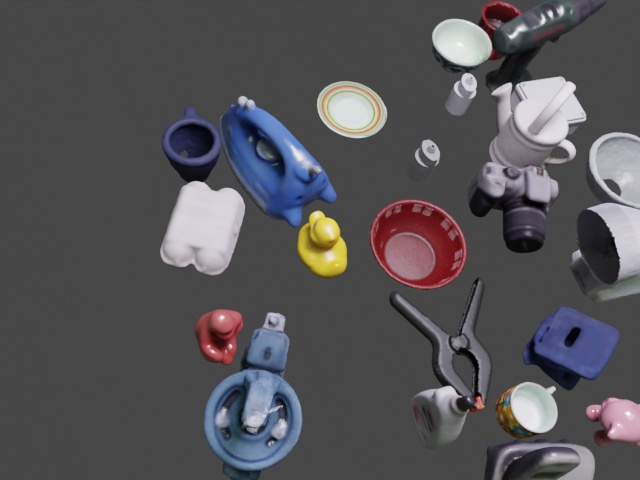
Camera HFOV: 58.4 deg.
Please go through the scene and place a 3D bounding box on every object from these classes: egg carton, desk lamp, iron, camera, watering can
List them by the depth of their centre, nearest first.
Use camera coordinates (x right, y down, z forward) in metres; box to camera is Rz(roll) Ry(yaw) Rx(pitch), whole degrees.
[{"bbox_3d":[-0.178,-0.018,0.884,0.107,0.069,0.150,12,62,-4],"label":"egg carton"},{"bbox_3d":[0.487,0.013,0.908,0.203,0.213,0.118,-10,65,-15],"label":"desk lamp"},{"bbox_3d":[-0.083,-0.152,0.928,0.119,0.141,0.258,-36,74,-24],"label":"iron"},{"bbox_3d":[0.337,-0.057,0.980,0.143,0.101,0.137,12,62,-4],"label":"camera"},{"bbox_3d":[0.376,-0.205,1.010,0.173,0.194,0.101,22,62,1],"label":"watering can"}]

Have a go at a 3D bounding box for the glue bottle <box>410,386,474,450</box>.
[{"bbox_3d":[0.167,0.229,0.762,0.037,0.173,0.078,-13,66,-16],"label":"glue bottle"}]

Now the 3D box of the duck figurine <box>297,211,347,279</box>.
[{"bbox_3d":[0.008,0.003,0.898,0.078,0.086,0.104,-19,68,-18],"label":"duck figurine"}]

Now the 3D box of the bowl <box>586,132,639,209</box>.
[{"bbox_3d":[0.561,-0.113,1.065,0.167,0.074,0.167,4,63,-8],"label":"bowl"}]

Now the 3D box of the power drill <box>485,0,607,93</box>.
[{"bbox_3d":[0.411,-0.373,1.094,0.230,0.208,0.075,-23,69,-20],"label":"power drill"}]

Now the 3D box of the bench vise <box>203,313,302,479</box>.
[{"bbox_3d":[-0.086,0.183,0.713,0.121,0.219,0.207,-3,64,-12],"label":"bench vise"}]

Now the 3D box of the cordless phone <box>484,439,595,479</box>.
[{"bbox_3d":[0.306,0.302,0.744,0.148,0.185,0.094,0,63,-10],"label":"cordless phone"}]

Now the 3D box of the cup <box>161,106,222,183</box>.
[{"bbox_3d":[-0.207,-0.147,0.930,0.092,0.095,0.117,-5,64,-13],"label":"cup"}]

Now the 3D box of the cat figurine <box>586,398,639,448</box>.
[{"bbox_3d":[0.452,0.261,0.829,0.128,0.117,0.067,-1,63,-11],"label":"cat figurine"}]

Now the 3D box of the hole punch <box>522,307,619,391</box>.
[{"bbox_3d":[0.385,0.162,0.883,0.101,0.091,0.109,39,63,10],"label":"hole punch"}]

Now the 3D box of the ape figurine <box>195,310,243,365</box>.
[{"bbox_3d":[-0.140,0.127,0.804,0.076,0.092,0.078,44,64,13],"label":"ape figurine"}]
